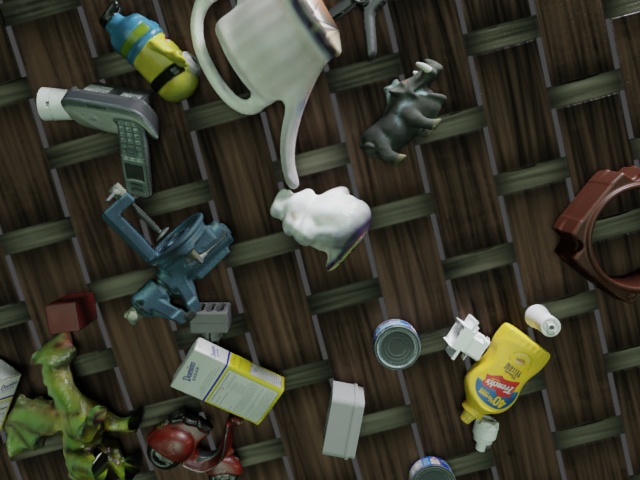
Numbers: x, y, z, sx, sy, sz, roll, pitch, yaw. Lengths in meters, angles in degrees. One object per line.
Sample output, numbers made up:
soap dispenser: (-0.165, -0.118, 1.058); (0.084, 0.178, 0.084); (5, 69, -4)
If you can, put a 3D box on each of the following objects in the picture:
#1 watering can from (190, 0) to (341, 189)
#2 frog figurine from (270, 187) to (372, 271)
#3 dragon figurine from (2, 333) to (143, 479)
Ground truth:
watering can: (-0.062, -0.274, 0.832); (0.223, 0.105, 0.346); (-31, 96, 16)
frog figurine: (0.003, -0.043, 0.864); (0.160, 0.120, 0.139); (43, 62, 3)
dragon figurine: (-0.460, 0.369, 0.929); (0.243, 0.122, 0.409); (8, 95, 16)
